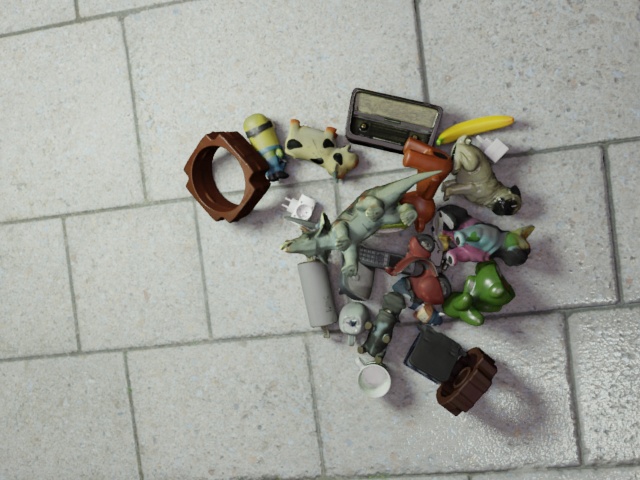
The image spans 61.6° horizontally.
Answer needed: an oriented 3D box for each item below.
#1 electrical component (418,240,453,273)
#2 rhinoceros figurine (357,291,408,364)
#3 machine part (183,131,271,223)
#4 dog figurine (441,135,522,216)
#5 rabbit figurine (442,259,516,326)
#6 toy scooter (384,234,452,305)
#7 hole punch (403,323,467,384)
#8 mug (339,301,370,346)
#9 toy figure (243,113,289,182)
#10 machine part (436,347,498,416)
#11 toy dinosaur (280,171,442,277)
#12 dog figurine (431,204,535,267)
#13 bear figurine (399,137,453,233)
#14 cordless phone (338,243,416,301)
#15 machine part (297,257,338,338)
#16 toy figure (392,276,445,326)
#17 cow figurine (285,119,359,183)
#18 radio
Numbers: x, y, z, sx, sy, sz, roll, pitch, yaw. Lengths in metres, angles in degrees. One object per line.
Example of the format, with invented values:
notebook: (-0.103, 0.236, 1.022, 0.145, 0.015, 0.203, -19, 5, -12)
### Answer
electrical component: (0.289, 0.040, 1.360, 0.102, 0.045, 0.078, 25, 97, 7)
rhinoceros figurine: (0.162, 0.219, 1.349, 0.073, 0.112, 0.190, 28, 115, 23)
machine part: (-0.238, -0.163, 1.379, 0.201, 0.087, 0.201, 48, 122, 8)
dog figurine: (0.404, -0.153, 1.299, 0.191, 0.121, 0.172, 11, 124, 3)
rabbit figurine: (0.378, 0.149, 1.311, 0.170, 0.159, 0.121, -32, 97, 24)
toy scooter: (0.233, 0.086, 1.302, 0.135, 0.075, 0.183, -23, 98, -9)
hole punch: (0.283, 0.293, 1.360, 0.142, 0.092, 0.116, 29, 68, 9)
mug: (0.081, 0.216, 1.367, 0.081, 0.107, 0.109, 12, 92, 9)
toy figure: (-0.138, -0.241, 1.393, 0.082, 0.089, 0.180, -19, 87, 2)
machine part: (0.355, 0.342, 1.301, 0.056, 0.179, 0.179, 40, 97, 3)
toy dinosaur: (0.103, -0.054, 1.270, 0.405, 0.192, 0.131, -36, 122, 10)
dog figurine: (0.405, -0.011, 1.311, 0.219, 0.192, 0.108, -4, 133, -14)
bear figurine: (0.235, -0.128, 1.294, 0.132, 0.120, 0.195, 21, 124, -2)
cordless phone: (0.143, 0.088, 1.347, 0.184, 0.088, 0.146, 10, 58, 4)
machine part: (-0.006, 0.136, 1.392, 0.079, 0.079, 0.243, -12, 89, 9)
toy figure: (0.248, 0.163, 1.365, 0.058, 0.064, 0.154, -40, 81, -13)
cow figurine: (0.005, -0.224, 1.375, 0.195, 0.085, 0.127, 15, 88, 5)
radio: (0.180, -0.289, 1.350, 0.230, 0.073, 0.131, 15, 94, 8)
